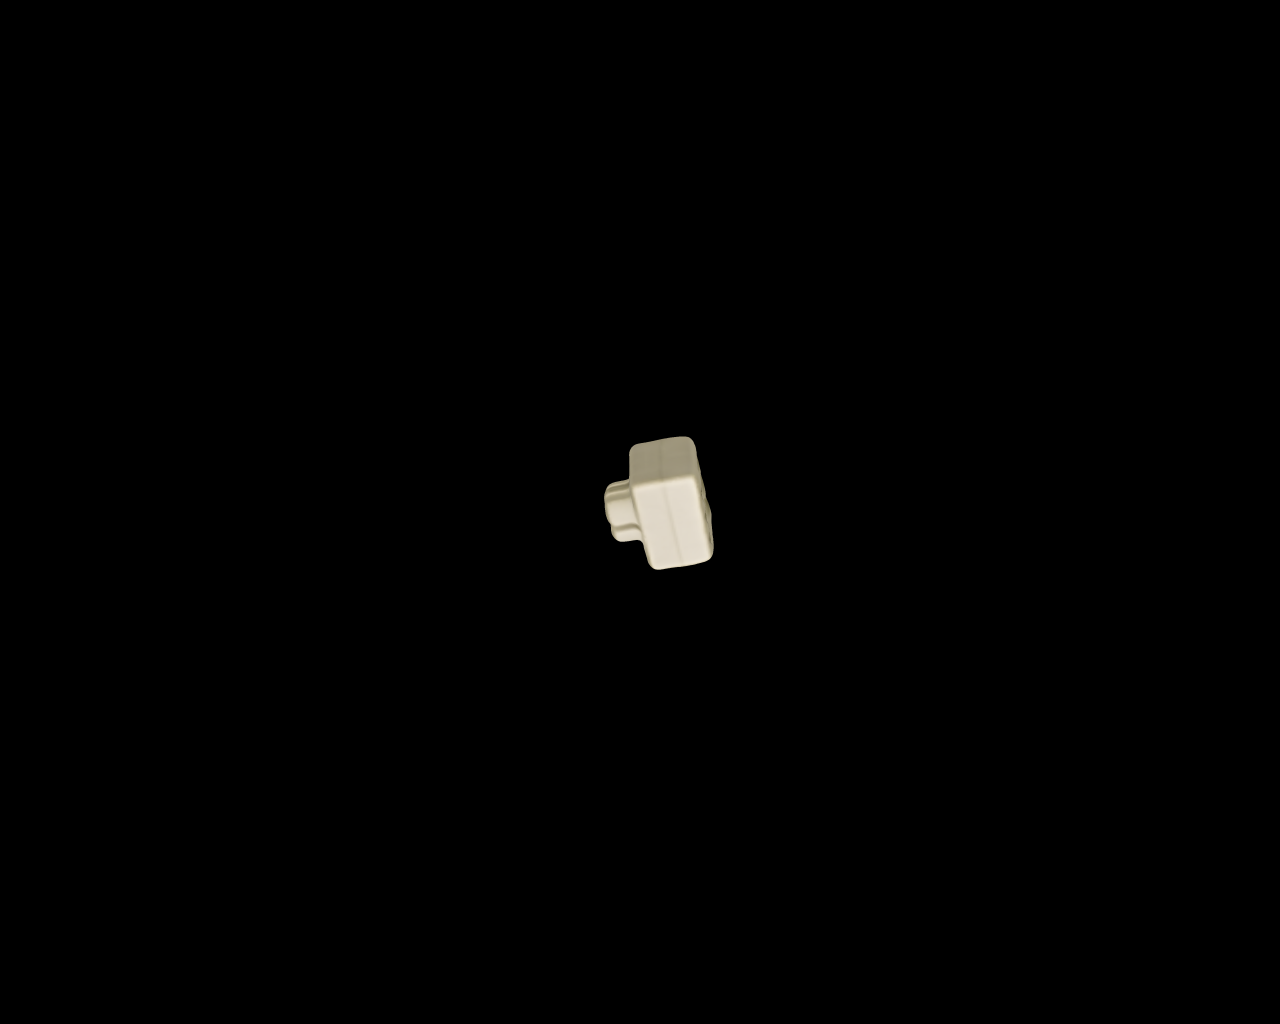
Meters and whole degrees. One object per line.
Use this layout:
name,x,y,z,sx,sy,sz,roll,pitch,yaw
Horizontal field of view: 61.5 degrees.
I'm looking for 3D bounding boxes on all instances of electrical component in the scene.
electrical component,0.001,-0.003,0.650,0.077,0.065,0.047,-9,36,7
